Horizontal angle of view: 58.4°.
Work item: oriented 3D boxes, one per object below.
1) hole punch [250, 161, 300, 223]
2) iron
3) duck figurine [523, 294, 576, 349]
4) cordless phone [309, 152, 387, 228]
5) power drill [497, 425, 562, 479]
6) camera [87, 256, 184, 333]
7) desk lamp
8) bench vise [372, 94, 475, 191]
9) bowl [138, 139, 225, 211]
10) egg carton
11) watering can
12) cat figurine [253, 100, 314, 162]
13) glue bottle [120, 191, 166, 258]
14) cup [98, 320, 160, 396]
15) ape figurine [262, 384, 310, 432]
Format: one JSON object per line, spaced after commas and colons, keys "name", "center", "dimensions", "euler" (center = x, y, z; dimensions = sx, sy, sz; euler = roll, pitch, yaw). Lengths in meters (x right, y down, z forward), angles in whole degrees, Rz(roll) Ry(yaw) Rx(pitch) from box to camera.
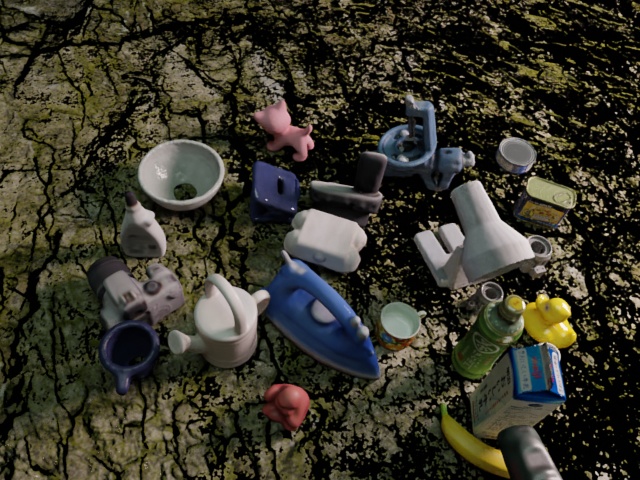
{"name": "hole punch", "center": [-0.089, -0.098, 1.140], "dimensions": [0.101, 0.091, 0.108], "euler": [0, 56, -7]}
{"name": "iron", "center": [0.014, 0.124, 0.972], "dimensions": [0.257, 0.141, 0.119], "euler": [38, 60, 18]}
{"name": "duck figurine", "center": [0.426, 0.143, 1.044], "dimensions": [0.078, 0.086, 0.104], "euler": [-35, 66, -26]}
{"name": "cordless phone", "center": [0.056, -0.118, 1.115], "dimensions": [0.147, 0.185, 0.094], "euler": [7, 55, -2]}
{"name": "power drill", "center": [0.290, 0.385, 0.788], "dimensions": [0.076, 0.208, 0.229], "euler": [-5, 57, -10]}
{"name": "camera", "center": [-0.328, 0.080, 0.984], "dimensions": [0.143, 0.101, 0.136], "euler": [-33, 65, -25]}
{"name": "desk lamp", "center": [0.272, 0.007, 1.040], "dimensions": [0.118, 0.213, 0.203], "euler": [-16, 59, -17]}
{"name": "bench vise", "center": [0.217, -0.207, 1.175], "dimensions": [0.207, 0.220, 0.121], "euler": [-4, 56, -9]}
{"name": "bowl", "center": [-0.272, -0.116, 1.140], "dimensions": [0.167, 0.075, 0.167], "euler": [3, 56, -5]}
{"name": "egg carton", "center": [0.010, 0.004, 1.097], "dimensions": [0.150, 0.069, 0.107], "euler": [17, 56, 5]}
{"name": "watering can", "center": [-0.155, 0.129, 0.915], "dimensions": [0.100, 0.194, 0.173], "euler": [28, 57, 13]}
{"name": "cat figurine", "center": [-0.075, -0.242, 1.224], "dimensions": [0.127, 0.118, 0.067], "euler": [19, 56, 6]}
{"name": "glue bottle", "center": [-0.321, -0.029, 1.015], "dimensions": [0.078, 0.173, 0.037], "euler": [3, 56, -5]}
{"name": "cup", "center": [-0.298, 0.199, 0.910], "dimensions": [0.092, 0.095, 0.117], "euler": [2, 56, -5]}
{"name": "ape figurine", "center": [-0.050, 0.257, 0.903], "dimensions": [0.076, 0.092, 0.077], "euler": [-15, 59, -16]}
